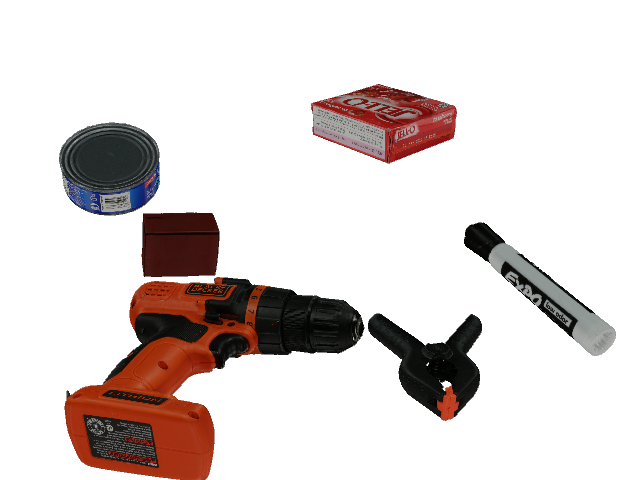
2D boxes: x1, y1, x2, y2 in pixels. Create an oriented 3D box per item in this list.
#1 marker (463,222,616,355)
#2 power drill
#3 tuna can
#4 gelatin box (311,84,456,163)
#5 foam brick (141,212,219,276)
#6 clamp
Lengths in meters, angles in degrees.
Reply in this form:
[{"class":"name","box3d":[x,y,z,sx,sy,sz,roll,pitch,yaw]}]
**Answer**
[{"class":"marker","box3d":[0.123,0.024,0.620,0.020,0.020,0.121,0,31,-35]},{"class":"power drill","box3d":[-0.077,0.090,0.753,0.185,0.057,0.187,2,26,19]},{"class":"tuna can","box3d":[-0.183,-0.062,0.932,0.086,0.086,0.034,0,-42,-5]},{"class":"gelatin box","box3d":[0.049,-0.093,0.825,0.073,0.030,0.089,-21,31,-35]},{"class":"foam brick","box3d":[-0.149,0.004,1.126,0.078,0.051,0.053,-1,25,-12]},{"class":"clamp","box3d":[0.124,0.119,1.072,0.120,0.039,0.171,-9,30,-9]}]
